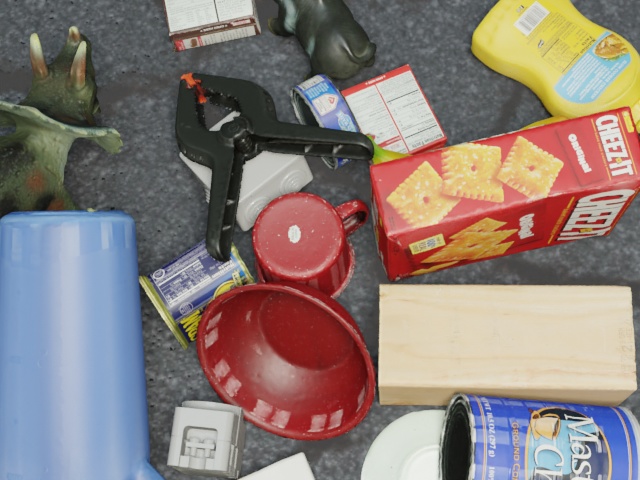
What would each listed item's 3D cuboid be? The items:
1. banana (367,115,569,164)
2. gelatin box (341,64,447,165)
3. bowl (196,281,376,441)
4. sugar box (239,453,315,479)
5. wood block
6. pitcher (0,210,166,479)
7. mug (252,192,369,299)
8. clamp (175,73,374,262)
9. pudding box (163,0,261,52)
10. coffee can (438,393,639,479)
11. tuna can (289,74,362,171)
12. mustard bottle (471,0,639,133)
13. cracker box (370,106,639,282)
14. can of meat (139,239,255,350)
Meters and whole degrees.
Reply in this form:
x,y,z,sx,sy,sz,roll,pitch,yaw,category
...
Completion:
x,y,z,sx,sy,sz,roll,pitch,yaw,category
0.133,-0.073,0.974,0.197,0.070,0.037,-8,54,-10,banana
0.069,-0.112,1.010,0.073,0.030,0.089,-23,73,-5,gelatin box
-0.022,0.092,0.911,0.162,0.162,0.055,22,36,10,bowl
-0.077,0.256,0.897,0.176,0.048,0.093,-21,73,-7,sugar box
0.154,0.091,0.909,0.206,0.091,0.090,0,72,4,wood block
-0.213,0.098,0.864,0.149,0.145,0.243,-2,93,-27,pitcher
-0.006,0.001,0.952,0.117,0.081,0.093,-30,73,-6,mug
-0.059,-0.090,0.938,0.164,0.036,0.210,-30,51,-3,clamp
-0.113,-0.252,1.062,0.090,0.039,0.113,-12,70,1,pudding box
0.176,0.180,0.860,0.140,0.103,0.103,6,73,-6,coffee can
0.007,-0.109,0.984,0.033,0.086,0.086,-29,73,-8,tuna can
0.242,-0.159,0.998,0.192,0.058,0.096,41,79,15,mustard bottle
0.152,-0.031,0.909,0.213,0.164,0.072,-12,74,0,cracker box
-0.104,0.043,0.937,0.084,0.102,0.057,-33,72,-9,can of meat
